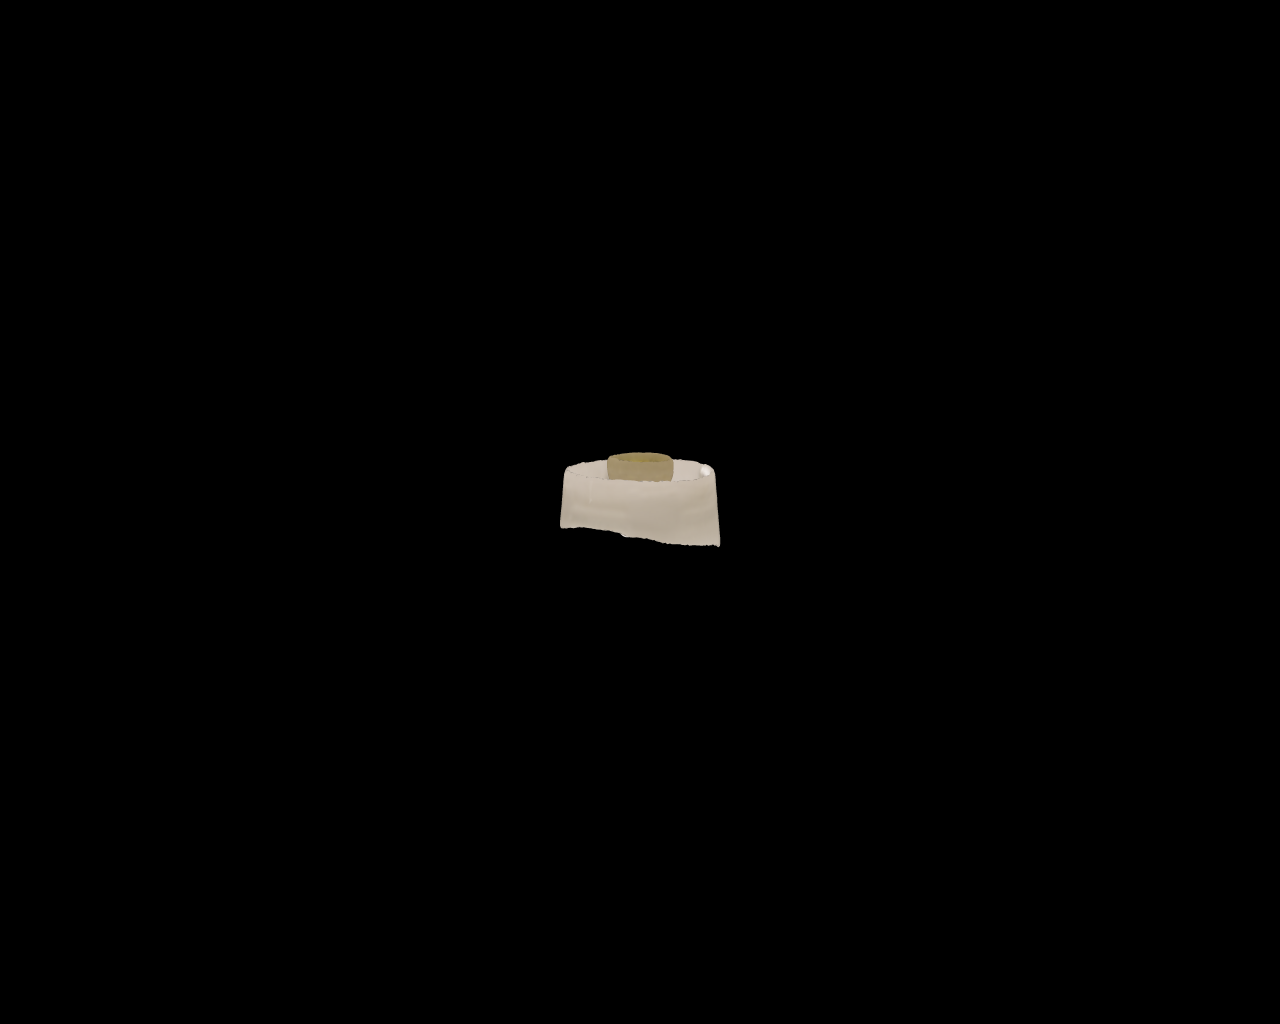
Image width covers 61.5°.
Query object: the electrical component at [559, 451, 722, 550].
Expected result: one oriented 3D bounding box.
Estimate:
[{"bbox_3d":[0.001,-0.003,0.650,0.099,0.064,0.099,0,12,0],"label":"electrical component"}]
